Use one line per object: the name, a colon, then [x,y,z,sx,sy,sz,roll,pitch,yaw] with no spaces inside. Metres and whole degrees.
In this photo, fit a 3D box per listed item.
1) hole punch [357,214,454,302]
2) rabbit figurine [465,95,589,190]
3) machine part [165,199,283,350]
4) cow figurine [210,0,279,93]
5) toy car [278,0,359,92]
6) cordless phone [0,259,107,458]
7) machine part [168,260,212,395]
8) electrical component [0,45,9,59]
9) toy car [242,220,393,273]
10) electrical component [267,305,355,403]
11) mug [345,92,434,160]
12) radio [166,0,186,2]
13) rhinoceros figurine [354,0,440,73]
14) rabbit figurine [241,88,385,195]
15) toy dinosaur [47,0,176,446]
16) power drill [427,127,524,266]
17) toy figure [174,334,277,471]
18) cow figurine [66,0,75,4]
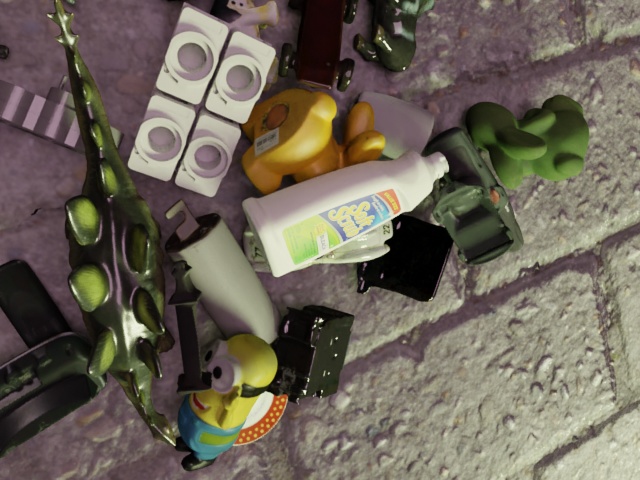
hole punch: [0.124,0.024,0.777,0.116,0.092,0.142,20,91,13]
rabbit figurine: [0.299,-0.145,0.811,0.170,0.121,0.159,17,47,-1]
machine part: [-0.114,0.055,0.660,0.079,0.079,0.243,-36,116,-16]
cow figurine: [-0.103,-0.269,0.656,0.098,0.068,0.167,-5,98,-18]
toy car: [-0.001,-0.251,0.664,0.089,0.053,0.202,12,56,-11]
cordless phone: [-0.342,0.126,0.593,0.146,0.089,0.184,-32,95,-17]
machine part: [-0.139,0.090,0.568,0.039,0.084,0.138,-6,90,-17]
electrical component: [-0.377,-0.220,0.539,0.102,0.078,0.045,-2,74,-18]
toy car: [-0.001,-0.002,0.712,0.202,0.056,0.073,-8,98,-7]
electrical component: [-0.005,0.145,0.709,0.134,0.058,0.114,10,95,-62]
mug: [0.086,-0.149,0.745,0.107,0.081,0.109,25,90,-13]
radio: [-0.151,-0.398,0.589,0.131,0.073,0.229,24,83,-54]
rhinoceros figurine: [0.114,-0.331,0.737,0.112,0.073,0.190,12,91,-22]
rabbit figurine: [0.002,-0.114,0.686,0.162,0.122,0.173,-30,136,16]
toy dinosaur: [-0.211,0.014,0.560,0.105,0.199,0.470,-15,102,-19]
power drill: [0.230,-0.044,0.760,0.232,0.086,0.207,56,32,-10]
toy figure: [-0.116,0.189,0.641,0.089,0.082,0.180,-15,134,-57]
cow figurine: [-0.325,-0.313,0.545,0.195,0.085,0.127,-12,93,-24]
